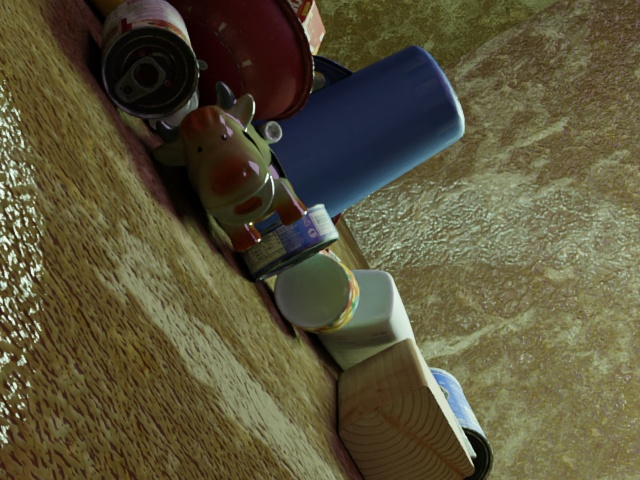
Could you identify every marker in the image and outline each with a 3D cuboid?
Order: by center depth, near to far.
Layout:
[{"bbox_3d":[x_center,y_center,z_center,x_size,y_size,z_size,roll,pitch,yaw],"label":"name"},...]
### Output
[{"bbox_3d":[-0.077,-0.088,0.976,0.121,0.020,0.020,-10,-65,52],"label":"marker"}]

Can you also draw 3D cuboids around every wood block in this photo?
[{"bbox_3d":[0.076,0.169,1.011,0.091,0.090,0.206,61,4,-5],"label":"wood block"}]

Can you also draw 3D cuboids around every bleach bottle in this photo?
[{"bbox_3d":[0.055,0.119,1.185,0.250,0.102,0.068,67,20,-58],"label":"bleach bottle"}]

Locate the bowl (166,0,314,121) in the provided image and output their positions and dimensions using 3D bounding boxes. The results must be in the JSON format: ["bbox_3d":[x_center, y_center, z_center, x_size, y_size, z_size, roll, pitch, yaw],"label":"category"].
[{"bbox_3d":[-0.084,-0.160,0.913,0.162,0.055,0.162,27,-40,25],"label":"bowl"}]

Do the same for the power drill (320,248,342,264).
[{"bbox_3d":[-0.008,0.002,1.226,0.184,0.057,0.188,46,15,-45],"label":"power drill"}]

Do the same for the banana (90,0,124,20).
[{"bbox_3d":[-0.171,-0.197,0.944,0.070,0.037,0.197,48,-2,23],"label":"banana"}]

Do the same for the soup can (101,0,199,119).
[{"bbox_3d":[-0.128,-0.138,0.792,0.068,0.068,0.102,58,4,-27],"label":"soup can"}]

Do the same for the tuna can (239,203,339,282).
[{"bbox_3d":[-0.027,0.003,0.926,0.034,0.086,0.086,62,4,5],"label":"tuna can"}]

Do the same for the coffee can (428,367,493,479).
[{"bbox_3d":[0.140,0.232,1.287,0.102,0.103,0.140,59,5,-23],"label":"coffee can"}]

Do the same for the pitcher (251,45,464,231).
[{"bbox_3d":[0.013,-0.105,1.077,0.145,0.243,0.149,59,-3,36],"label":"pitcher"}]

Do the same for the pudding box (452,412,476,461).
[{"bbox_3d":[0.105,0.205,1.165,0.089,0.039,0.113,3,41,-32],"label":"pudding box"}]

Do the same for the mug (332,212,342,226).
[{"bbox_3d":[-0.034,-0.063,1.386,0.117,0.093,0.081,34,11,-29],"label":"mug"}]

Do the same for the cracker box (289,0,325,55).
[{"bbox_3d":[-0.109,-0.288,1.346,0.214,0.072,0.164,22,0,6],"label":"cracker box"}]
